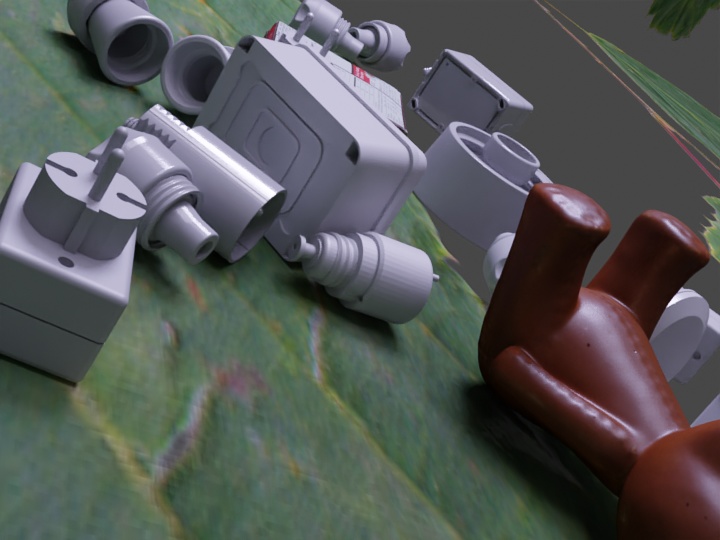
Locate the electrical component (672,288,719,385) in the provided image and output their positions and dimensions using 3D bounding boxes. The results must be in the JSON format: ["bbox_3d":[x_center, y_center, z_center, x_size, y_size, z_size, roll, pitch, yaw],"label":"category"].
[{"bbox_3d":[0.202,0.038,0.735,0.083,0.047,0.076,38,22,8],"label":"electrical component"}]

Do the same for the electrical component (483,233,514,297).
[{"bbox_3d":[0.098,-0.003,0.676,0.043,0.043,0.062,27,21,-18],"label":"electrical component"}]

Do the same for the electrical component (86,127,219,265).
[{"bbox_3d":[-0.088,-0.028,0.463,0.062,0.043,0.043,42,23,14],"label":"electrical component"}]

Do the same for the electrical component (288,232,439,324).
[{"bbox_3d":[0.000,0.000,0.534,0.078,0.040,0.040,20,26,-32],"label":"electrical component"}]

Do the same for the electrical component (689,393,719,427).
[{"bbox_3d":[0.245,0.118,0.617,0.078,0.057,0.113,30,22,-13],"label":"electrical component"}]

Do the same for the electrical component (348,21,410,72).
[{"bbox_3d":[0.012,-0.202,0.963,0.062,0.043,0.043,3,38,-51],"label":"electrical component"}]

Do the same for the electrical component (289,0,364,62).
[{"bbox_3d":[-0.027,-0.198,0.898,0.062,0.043,0.043,31,22,-12],"label":"electrical component"}]

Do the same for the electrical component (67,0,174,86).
[{"bbox_3d":[-0.138,-0.138,0.615,0.045,0.045,0.055,9,33,-47],"label":"electrical component"}]

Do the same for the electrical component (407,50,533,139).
[{"bbox_3d":[0.093,-0.146,0.938,0.096,0.061,0.061,44,24,23],"label":"electrical component"}]

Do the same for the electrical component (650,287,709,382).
[{"bbox_3d":[0.164,0.036,0.642,0.080,0.080,0.051,10,28,-47],"label":"electrical component"}]

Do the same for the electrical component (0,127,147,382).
[{"bbox_3d":[-0.099,-0.015,0.373,0.047,0.076,0.065,26,23,-21],"label":"electrical component"}]

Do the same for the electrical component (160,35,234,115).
[{"bbox_3d":[-0.083,-0.109,0.624,0.045,0.045,0.055,40,12,14],"label":"electrical component"}]

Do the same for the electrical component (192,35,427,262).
[{"bbox_3d":[-0.029,-0.063,0.573,0.057,0.078,0.113,1,39,-50],"label":"electrical component"}]

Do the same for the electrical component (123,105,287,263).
[{"bbox_3d":[-0.079,-0.045,0.509,0.081,0.043,0.043,37,22,7],"label":"electrical component"}]

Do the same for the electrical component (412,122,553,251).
[{"bbox_3d":[0.096,-0.063,0.772,0.108,0.060,0.108,29,22,-13],"label":"electrical component"}]

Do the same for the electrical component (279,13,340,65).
[{"bbox_3d":[-0.042,-0.125,0.681,0.066,0.076,0.047,30,22,-12],"label":"electrical component"}]
